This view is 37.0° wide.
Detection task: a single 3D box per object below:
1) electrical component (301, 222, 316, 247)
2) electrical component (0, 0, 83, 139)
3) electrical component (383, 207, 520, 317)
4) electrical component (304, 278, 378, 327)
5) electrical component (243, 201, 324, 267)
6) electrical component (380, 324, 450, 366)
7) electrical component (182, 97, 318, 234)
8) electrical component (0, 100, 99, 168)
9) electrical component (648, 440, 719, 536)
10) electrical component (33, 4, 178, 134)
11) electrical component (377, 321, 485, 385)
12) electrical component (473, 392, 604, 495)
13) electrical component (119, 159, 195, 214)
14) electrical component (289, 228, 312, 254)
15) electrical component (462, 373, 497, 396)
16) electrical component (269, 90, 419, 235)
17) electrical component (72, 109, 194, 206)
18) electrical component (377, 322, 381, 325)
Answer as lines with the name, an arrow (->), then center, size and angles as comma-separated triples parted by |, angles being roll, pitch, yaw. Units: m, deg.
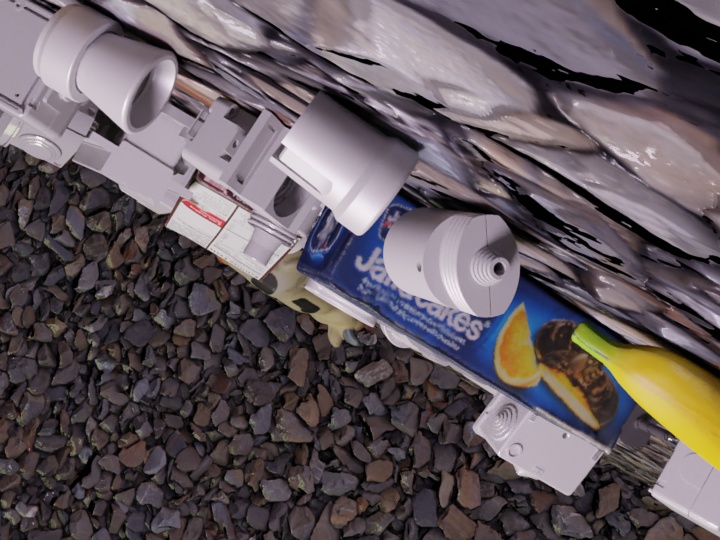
electrical component -> -0.017, -0.017, 0.811 | 0.040, 0.040, 0.046 | 26, 169, 46
electrical component -> -0.198, -0.123, 0.639 | 0.096, 0.061, 0.061 | 30, 176, 11
electrical component -> 0.044, -0.005, 0.477 | 0.043, 0.043, 0.081 | 32, 175, -19
electrical component -> 0.000, 0.000, 0.738 | 0.054, 0.059, 0.095 | 30, 176, -4
electrical component -> -0.053, -0.033, 0.695 | 0.048, 0.062, 0.048 | 30, 176, 2
electrical component -> 0.053, 0.041, 0.886 | 0.078, 0.058, 0.057 | 33, 172, -38
electrical component -> -0.055, -0.056, 0.565 | 0.064, 0.042, 0.081 | 30, 176, 22
electrical component -> -0.207, -0.112, 0.717 | 0.051, 0.080, 0.080 | 26, 178, -25
electrical component -> 0.259, 0.156, 0.777 | 0.061, 0.061, 0.096 | 28, 175, 32
electrical component -> -0.123, -0.098, 0.522 | 0.055, 0.045, 0.045 | 30, 176, 9
electrical component -> 0.072, 0.044, 0.812 | 0.138, 0.052, 0.074 | 32, 175, -28
electrical component -> 0.155, 0.122, 0.860 | 0.100, 0.099, 0.048 | 32, -172, -25
electrical component -> -0.180, -0.086, 0.966 | 0.062, 0.061, 0.096 | 32, 176, -21
electrical component -> -0.071, -0.042, 0.871 | 0.040, 0.040, 0.078 | 28, 175, 32
electrical component -> 0.132, 0.090, 0.960 | 0.100, 0.048, 0.099 | 32, 174, 20
electrical component -> -0.007, -0.042, 0.417 | 0.046, 0.040, 0.040 | 36, 175, -6
electrical component -> -0.162, -0.090, 0.771 | 0.079, 0.063, 0.121 | 32, 176, -25
electrical component -> 0.056, 0.048, 1.032 | 0.079, 0.044, 0.077 | 32, 176, -16
